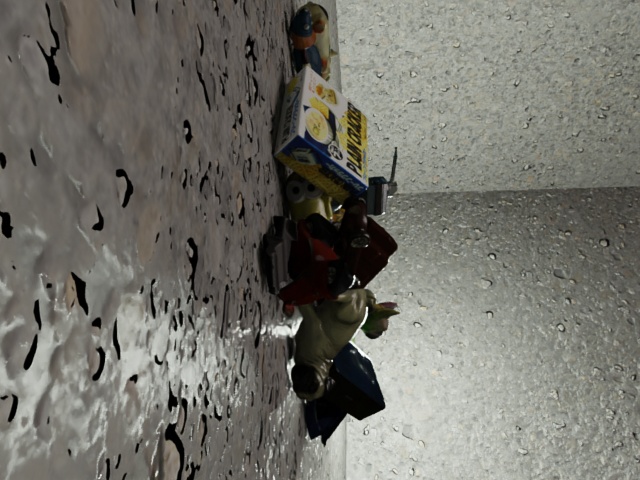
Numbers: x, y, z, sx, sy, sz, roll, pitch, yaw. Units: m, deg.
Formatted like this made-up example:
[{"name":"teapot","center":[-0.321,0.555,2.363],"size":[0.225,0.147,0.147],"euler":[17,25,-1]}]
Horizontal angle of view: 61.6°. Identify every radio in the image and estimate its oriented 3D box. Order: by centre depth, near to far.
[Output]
[{"name":"radio","center":[0.048,0.275,1.125],"size":[0.229,0.073,0.131],"euler":[48,18,-43]}]

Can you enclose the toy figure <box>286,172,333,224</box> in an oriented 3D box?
[{"name":"toy figure","center":[-0.020,-0.040,0.982],"size":[0.089,0.082,0.180],"euler":[-150,-134,-65]}]

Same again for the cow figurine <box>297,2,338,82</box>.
[{"name":"cow figurine","center":[-0.012,-0.425,1.181],"size":[0.194,0.086,0.127],"euler":[79,17,-55]}]

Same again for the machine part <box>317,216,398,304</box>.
[{"name":"machine part","center":[0.063,0.047,1.141],"size":[0.087,0.201,0.201],"euler":[43,8,-4]}]

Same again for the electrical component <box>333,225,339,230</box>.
[{"name":"electrical component","center":[-0.004,-0.003,1.092],"size":[0.078,0.102,0.045],"euler":[3,74,-63]}]

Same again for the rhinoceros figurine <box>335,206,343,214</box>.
[{"name":"rhinoceros figurine","center":[0.066,-0.120,1.306],"size":[0.190,0.073,0.112],"euler":[-82,172,-78]}]

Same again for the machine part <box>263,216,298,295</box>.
[{"name":"machine part","center":[-0.059,0.012,0.786],"size":[0.139,0.039,0.084],"euler":[-79,162,-61]}]

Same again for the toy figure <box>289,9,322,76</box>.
[{"name":"toy figure","center":[-0.030,-0.384,1.071],"size":[0.064,0.058,0.154],"euler":[56,-12,37]}]

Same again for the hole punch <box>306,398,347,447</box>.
[{"name":"hole punch","center":[0.004,0.376,1.207],"size":[0.115,0.092,0.142],"euler":[-62,-173,17]}]

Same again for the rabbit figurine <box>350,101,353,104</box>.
[{"name":"rabbit figurine","center":[-0.007,-0.250,1.162],"size":[0.173,0.122,0.162],"euler":[45,52,-62]}]

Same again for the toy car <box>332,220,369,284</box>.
[{"name":"toy car","center":[0.058,0.030,1.331],"size":[0.201,0.056,0.073],"euler":[55,-26,-6]}]

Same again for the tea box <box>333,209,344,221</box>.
[{"name":"tea box","center":[0.071,0.002,1.472],"size":[0.170,0.098,0.068],"euler":[54,-13,26]}]

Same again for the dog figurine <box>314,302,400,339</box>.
[{"name":"dog figurine","center":[0.082,0.145,1.298],"size":[0.108,0.219,0.191],"euler":[-76,165,-82]}]

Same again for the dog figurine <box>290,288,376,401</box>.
[{"name":"dog figurine","center":[0.026,0.188,0.982],"size":[0.121,0.172,0.190],"euler":[11,70,-73]}]

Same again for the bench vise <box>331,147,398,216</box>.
[{"name":"bench vise","center":[0.037,-0.119,1.126],"size":[0.241,0.224,0.128],"euler":[-138,-148,-59]}]

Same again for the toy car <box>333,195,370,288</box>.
[{"name":"toy car","center":[0.051,0.009,0.942],"size":[0.202,0.053,0.089],"euler":[100,-14,-56]}]

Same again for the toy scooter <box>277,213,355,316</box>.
[{"name":"toy scooter","center":[-0.021,0.047,0.868],"size":[0.075,0.135,0.184],"euler":[32,23,-35]}]
